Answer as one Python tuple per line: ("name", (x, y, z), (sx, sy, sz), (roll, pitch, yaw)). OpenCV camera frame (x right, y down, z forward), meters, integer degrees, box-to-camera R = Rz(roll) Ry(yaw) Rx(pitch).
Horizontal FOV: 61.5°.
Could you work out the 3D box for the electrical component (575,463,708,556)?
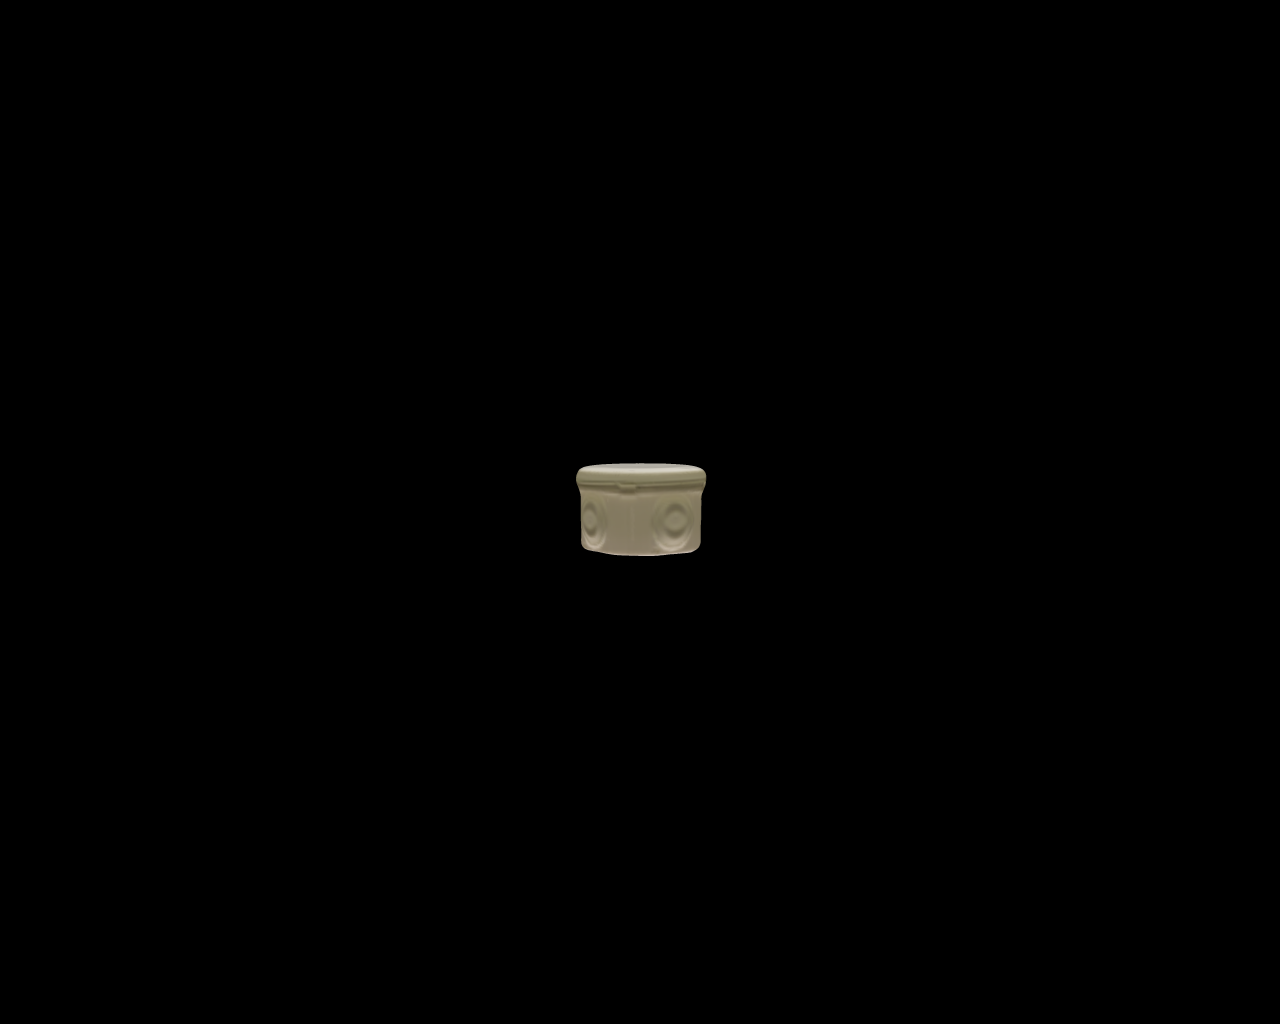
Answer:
("electrical component", (0.001, -0.003, 0.650), (0.080, 0.051, 0.080), (0, 5, 0))
